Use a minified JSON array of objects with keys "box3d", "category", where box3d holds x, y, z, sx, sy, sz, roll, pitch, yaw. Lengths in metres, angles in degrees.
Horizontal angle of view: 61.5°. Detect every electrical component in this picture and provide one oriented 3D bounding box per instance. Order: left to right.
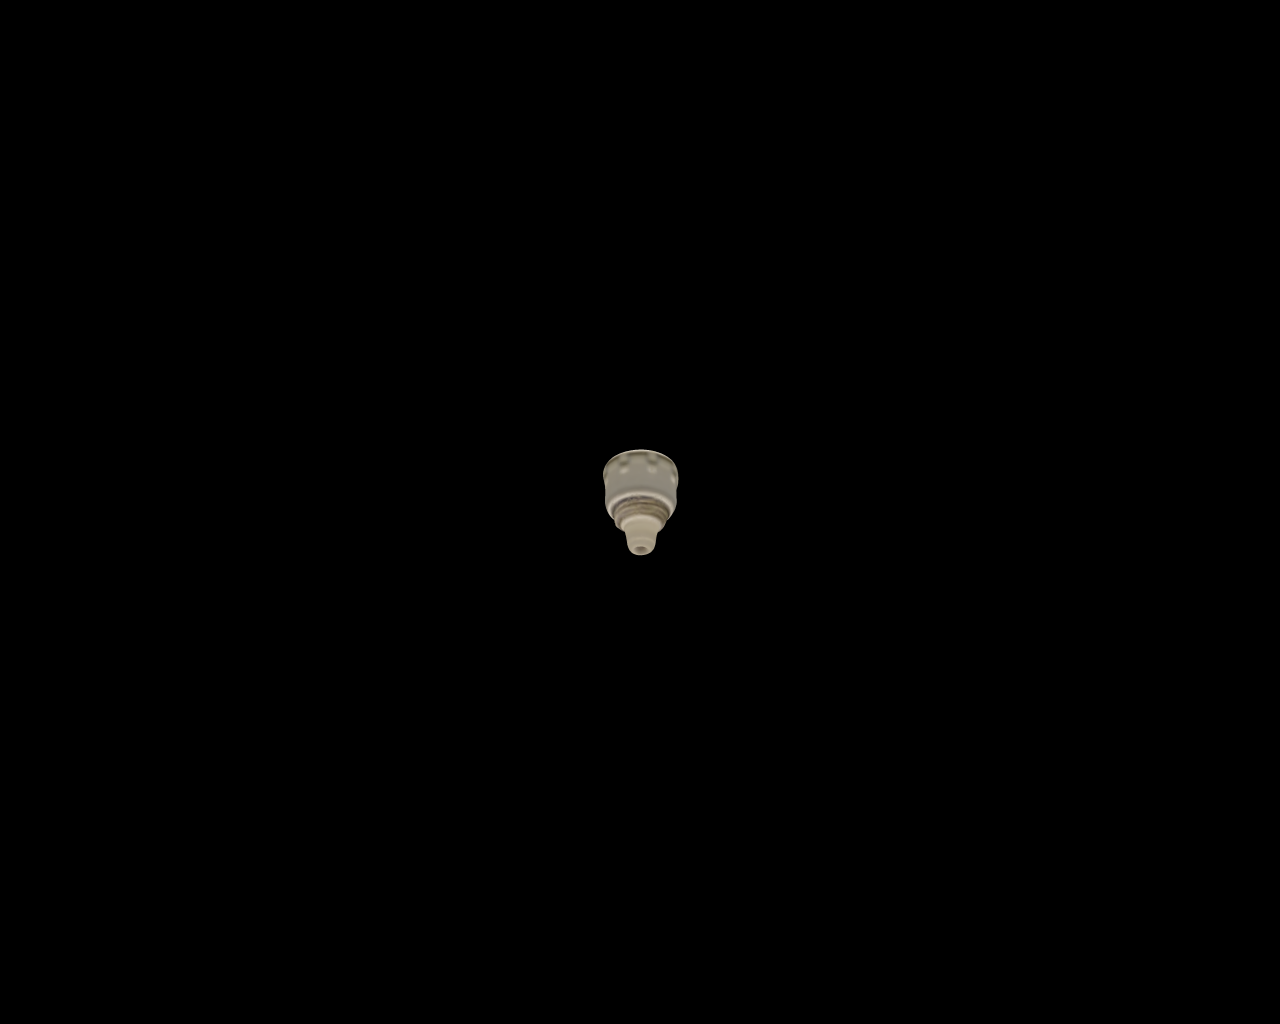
[{"box3d":[0.001,-0.003,0.650,0.048,0.062,0.048,0,-32,0],"category":"electrical component"}]
